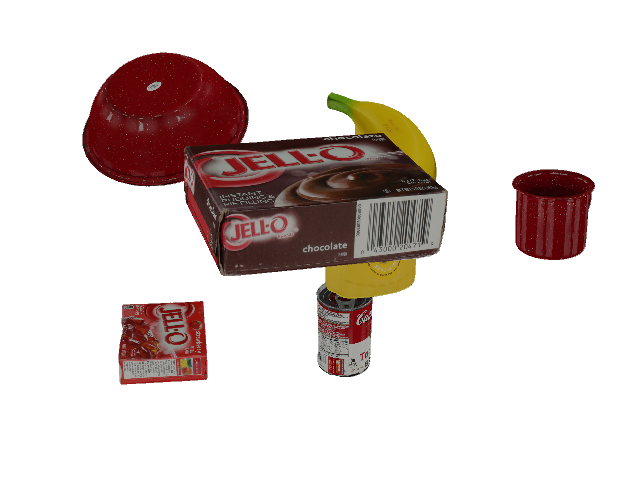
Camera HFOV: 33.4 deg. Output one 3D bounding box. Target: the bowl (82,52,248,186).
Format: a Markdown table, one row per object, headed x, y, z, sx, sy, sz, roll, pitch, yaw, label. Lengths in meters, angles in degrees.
| x | y | z | sx | sy | sz | roll | pitch | yaw | label |
| --- | --- | --- | --- | --- | --- | --- | --- | --- | --- |
| -0.151 | -0.126 | 1.001 | 0.162 | 0.162 | 0.055 | 0 | -41 | 8 | bowl |

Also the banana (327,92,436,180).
| x | y | z | sx | sy | sz | roll | pitch | yaw | label |
| --- | --- | --- | --- | --- | --- | --- | --- | --- | --- |
| 0.045 | -0.049 | 0.719 | 0.069 | 0.037 | 0.198 | -1 | 29 | -4 | banana |

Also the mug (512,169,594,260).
| x | y | z | sx | sy | sz | roll | pitch | yaw | label |
| --- | --- | --- | --- | --- | --- | --- | --- | --- | --- |
| 0.278 | -0.033 | 1.249 | 0.117 | 0.081 | 0.093 | -24 | 32 | -39 | mug |

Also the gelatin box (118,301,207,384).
| x | y | z | sx | sy | sz | roll | pitch | yaw | label |
| --- | --- | --- | --- | --- | --- | --- | --- | --- | --- |
| -0.135 | 0.086 | 0.919 | 0.073 | 0.030 | 0.089 | -2 | 29 | -6 | gelatin box |

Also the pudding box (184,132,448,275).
| x | y | z | sx | sy | sz | roll | pitch | yaw | label |
| --- | --- | --- | --- | --- | --- | --- | --- | --- | --- |
| -0.006 | -0.021 | 0.531 | 0.113 | 0.039 | 0.090 | -4 | 26 | -17 | pudding box |

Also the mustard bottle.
| x | y | z | sx | sy | sz | roll | pitch | yaw | label |
| --- | --- | --- | --- | --- | --- | --- | --- | --- | --- |
| 0.053 | -0.042 | 1.075 | 0.096 | 0.192 | 0.058 | -8 | 18 | -29 | mustard bottle |

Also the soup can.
| x | y | z | sx | sy | sz | roll | pitch | yaw | label |
| --- | --- | --- | --- | --- | --- | --- | --- | --- | --- |
| 0.029 | 0.108 | 1.308 | 0.068 | 0.102 | 0.068 | 0 | 29 | 0 | soup can |
